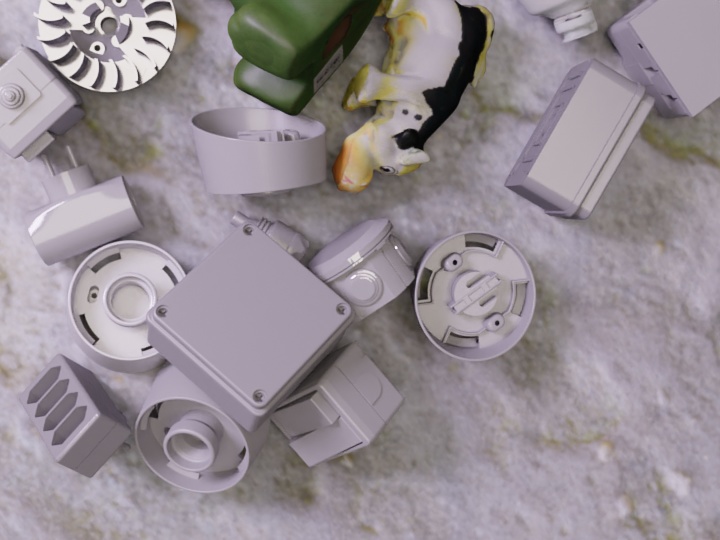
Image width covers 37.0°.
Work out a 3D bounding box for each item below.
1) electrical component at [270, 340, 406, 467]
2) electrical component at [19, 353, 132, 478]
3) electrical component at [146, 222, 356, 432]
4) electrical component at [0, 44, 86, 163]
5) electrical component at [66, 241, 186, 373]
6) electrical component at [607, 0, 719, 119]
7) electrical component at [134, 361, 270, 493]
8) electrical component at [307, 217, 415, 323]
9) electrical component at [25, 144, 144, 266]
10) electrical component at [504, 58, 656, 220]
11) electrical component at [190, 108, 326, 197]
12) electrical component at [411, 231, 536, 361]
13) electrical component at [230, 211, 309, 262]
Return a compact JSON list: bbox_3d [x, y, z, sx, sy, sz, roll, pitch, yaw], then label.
[{"bbox_3d":[-0.025,0.107,0.820,0.061,0.096,0.061,50,49,-8],"label":"electrical component"},{"bbox_3d":[-0.203,0.116,0.812,0.047,0.083,0.076,-48,136,-1],"label":"electrical component"},{"bbox_3d":[-0.079,0.040,0.774,0.109,0.056,0.108,40,63,8],"label":"electrical component"},{"bbox_3d":[-0.239,-0.117,0.771,0.062,0.096,0.061,-43,104,-2],"label":"electrical component"},{"bbox_3d":[-0.175,0.027,0.820,0.099,0.064,0.099,2,81,-10],"label":"electrical component"},{"bbox_3d":[0.283,-0.198,0.843,0.150,0.062,0.089,-37,98,-2],"label":"electrical component"},{"bbox_3d":[-0.120,0.117,0.815,0.099,0.064,0.099,6,121,11],"label":"electrical component"},{"bbox_3d":[0.000,0.000,0.819,0.080,0.080,0.051,-36,102,-3],"label":"electrical component"},{"bbox_3d":[-0.213,-0.054,0.806,0.077,0.044,0.079,-22,97,-4],"label":"electrical component"},{"bbox_3d":[0.169,-0.098,0.831,0.057,0.078,0.113,30,91,-5],"label":"electrical component"},{"bbox_3d":[-0.073,-0.089,0.795,0.099,0.099,0.064,-7,102,-6],"label":"electrical component"},{"bbox_3d":[0.087,0.018,0.838,0.099,0.064,0.099,-1,95,-7],"label":"electrical component"},{"bbox_3d":[-0.072,-0.024,0.830,0.061,0.035,0.035,33,90,-6],"label":"electrical component"}]
